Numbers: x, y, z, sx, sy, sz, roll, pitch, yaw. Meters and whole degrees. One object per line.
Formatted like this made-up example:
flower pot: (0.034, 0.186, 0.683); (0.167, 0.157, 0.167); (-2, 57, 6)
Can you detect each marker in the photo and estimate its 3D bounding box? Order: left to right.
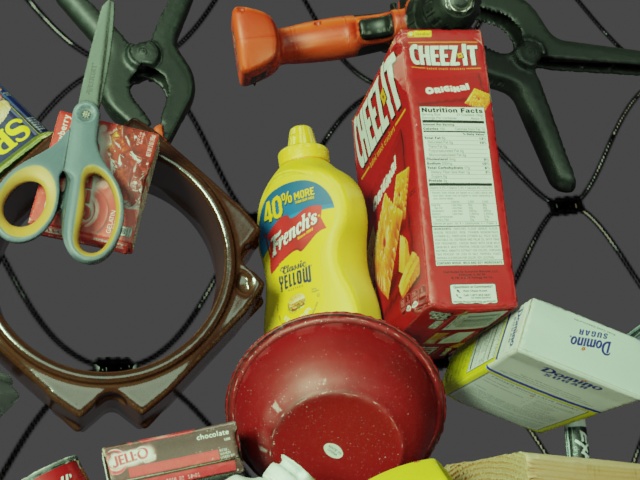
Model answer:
marker: (0.204, 0.168, 0.847); (0.020, 0.020, 0.121); (2, 71, -10)

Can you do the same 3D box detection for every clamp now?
clamp: (-0.139, -0.155, 0.884); (0.120, 0.039, 0.171); (-19, 79, -10)
clamp: (0.191, -0.162, 0.947); (0.210, 0.036, 0.164); (44, 69, 6)

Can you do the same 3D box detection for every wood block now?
wood block: (0.197, 0.207, 0.756); (0.205, 0.090, 0.091); (12, 67, -30)

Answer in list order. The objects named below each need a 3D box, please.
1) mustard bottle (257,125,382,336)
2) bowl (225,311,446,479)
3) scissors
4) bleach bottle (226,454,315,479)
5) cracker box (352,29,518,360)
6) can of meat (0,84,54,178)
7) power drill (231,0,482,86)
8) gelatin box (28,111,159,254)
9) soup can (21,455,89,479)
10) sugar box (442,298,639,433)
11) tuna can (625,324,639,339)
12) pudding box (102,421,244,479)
mustard bottle: (-0.006, 0.001, 0.827); (0.058, 0.096, 0.191); (14, 63, -45)
bowl: (0.011, 0.134, 0.755); (0.162, 0.055, 0.162); (0, 112, 0)
scissors: (-0.181, -0.077, 0.739); (0.096, 0.016, 0.202); (-6, 70, -10)
bleach bottle: (-0.084, 0.244, 0.652); (0.103, 0.068, 0.250); (31, 72, 27)
cracker box: (0.078, -0.028, 0.813); (0.072, 0.164, 0.214); (-1, 72, -12)
can of meat: (-0.266, -0.071, 0.823); (0.084, 0.057, 0.102); (43, 69, 9)
power drill: (0.025, -0.166, 0.851); (0.187, 0.184, 0.057); (-7, 91, -6)
gelatin box: (-0.159, -0.040, 0.754); (0.073, 0.030, 0.089); (13, 69, -5)
soup can: (-0.175, 0.210, 0.737); (0.068, 0.068, 0.102); (-27, 79, -18)
sugar box: (0.159, 0.096, 0.778); (0.093, 0.176, 0.048); (22, 68, -4)
tuna can: (0.248, 0.095, 0.844); (0.086, 0.086, 0.034); (-35, 79, -19)
pudding box: (-0.105, 0.157, 0.743); (0.090, 0.114, 0.039); (-8, 73, -14)
